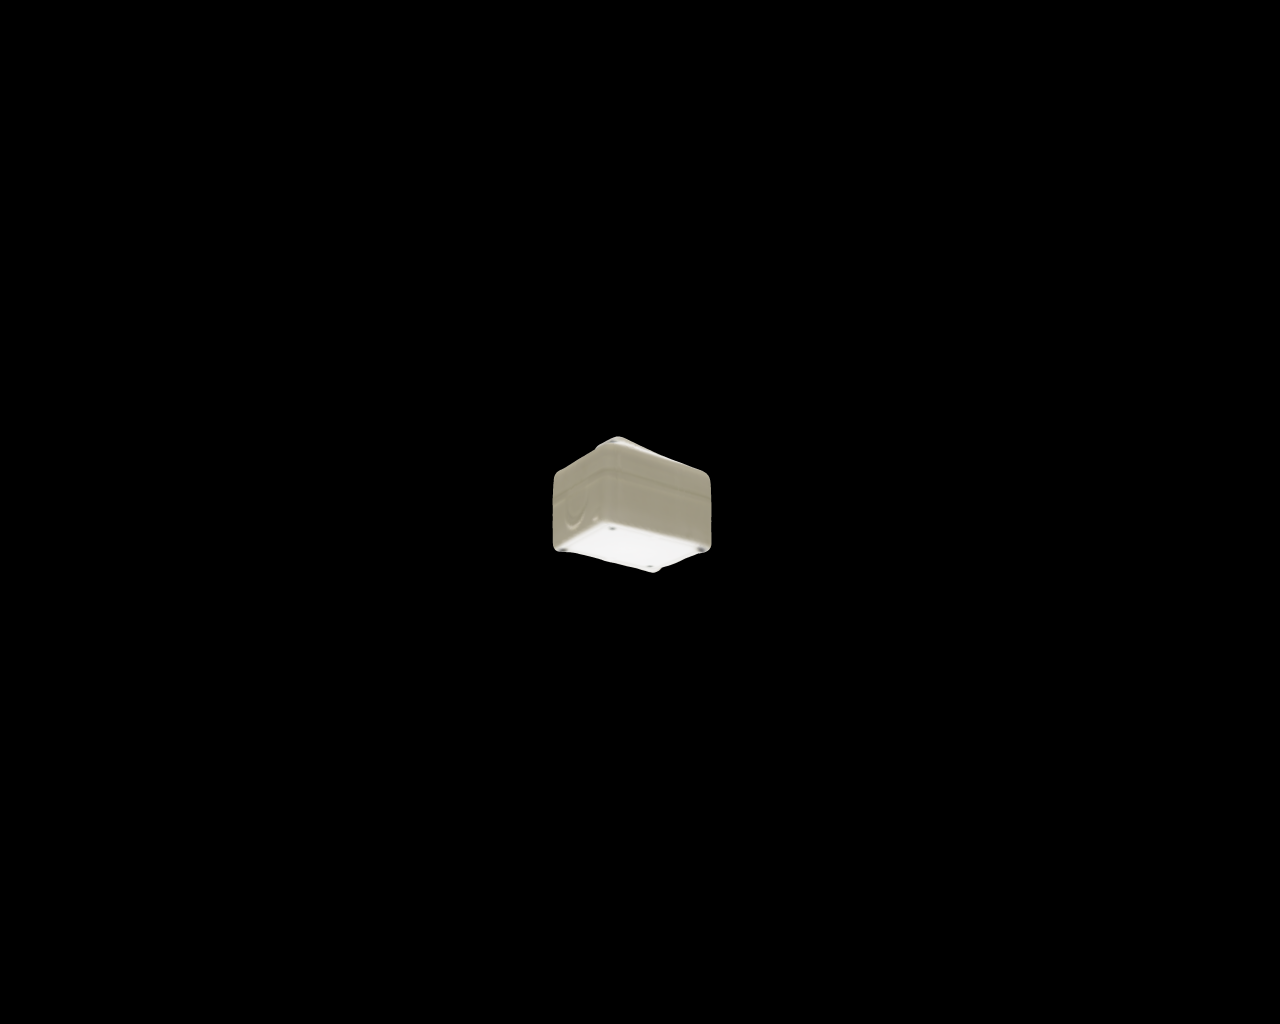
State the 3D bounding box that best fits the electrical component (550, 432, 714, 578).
[{"bbox_3d":[0.001,-0.003,0.650,0.096,0.061,0.061,16,-27,-34],"label":"electrical component"}]
